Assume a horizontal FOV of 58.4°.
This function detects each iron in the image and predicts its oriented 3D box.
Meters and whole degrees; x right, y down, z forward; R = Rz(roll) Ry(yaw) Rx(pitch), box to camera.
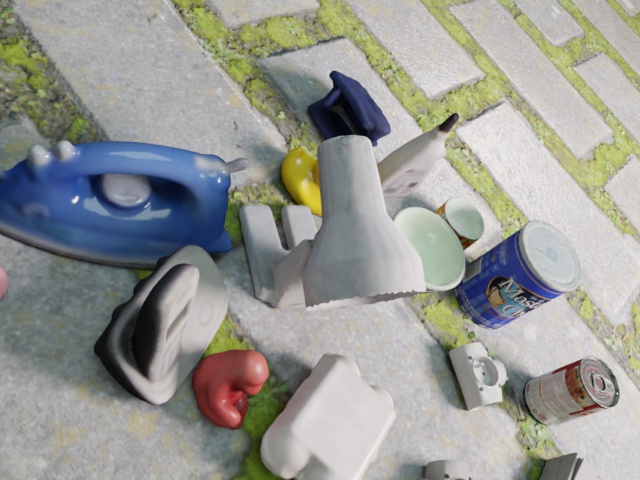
[{"bbox_3d":[-0.201,-0.053,0.569,0.259,0.141,0.118,4,60,-29],"label":"iron"}]

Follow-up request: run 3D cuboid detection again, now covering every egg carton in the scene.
[{"bbox_3d":[0.011,0.195,0.590,0.107,0.069,0.150,43,49,-1],"label":"egg carton"}]

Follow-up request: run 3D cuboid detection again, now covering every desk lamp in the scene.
[{"bbox_3d":[0.006,0.002,0.613,0.118,0.213,0.203,-2,62,-32],"label":"desk lamp"}]

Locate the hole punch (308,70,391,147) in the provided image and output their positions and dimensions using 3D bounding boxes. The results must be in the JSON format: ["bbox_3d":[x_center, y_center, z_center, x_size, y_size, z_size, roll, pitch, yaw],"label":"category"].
[{"bbox_3d":[0.053,-0.194,0.846,0.101,0.091,0.108,-23,75,-39],"label":"hole punch"}]

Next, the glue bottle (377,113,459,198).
[{"bbox_3d":[0.137,-0.118,0.795,0.078,0.172,0.037,-2,62,-32],"label":"glue bottle"}]

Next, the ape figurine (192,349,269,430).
[{"bbox_3d":[-0.080,0.136,0.557,0.076,0.092,0.078,47,49,3],"label":"ape figurine"}]

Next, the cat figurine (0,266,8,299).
[{"bbox_3d":[-0.309,0.043,0.459,0.067,0.117,0.128,28,51,-13],"label":"cat figurine"}]

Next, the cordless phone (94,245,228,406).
[{"bbox_3d":[-0.124,0.056,0.519,0.094,0.184,0.148,34,49,-8],"label":"cordless phone"}]

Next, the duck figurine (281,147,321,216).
[{"bbox_3d":[0.004,-0.090,0.754,0.104,0.086,0.078,45,49,1],"label":"duck figurine"}]
